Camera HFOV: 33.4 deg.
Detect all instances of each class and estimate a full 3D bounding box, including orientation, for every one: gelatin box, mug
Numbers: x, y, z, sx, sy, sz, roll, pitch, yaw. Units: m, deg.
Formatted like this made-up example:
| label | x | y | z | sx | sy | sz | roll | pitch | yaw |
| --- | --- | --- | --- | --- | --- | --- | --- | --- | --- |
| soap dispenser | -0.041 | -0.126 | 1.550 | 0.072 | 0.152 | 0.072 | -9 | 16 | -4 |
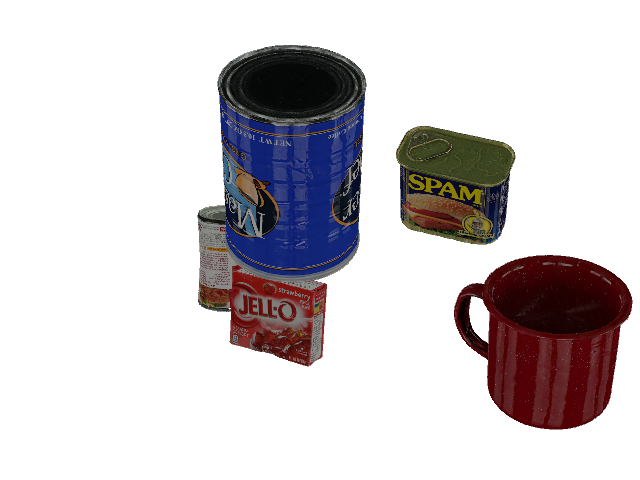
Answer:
| label | x | y | z | sx | sy | sz | roll | pitch | yaw |
| --- | --- | --- | --- | --- | --- | --- | --- | --- | --- |
| gelatin box | -0.040 | 0.067 | 0.971 | 0.089 | 0.073 | 0.030 | 14 | 20 | 27 |
| mug | 0.140 | 0.065 | 0.700 | 0.117 | 0.081 | 0.093 | 16 | 37 | 29 |

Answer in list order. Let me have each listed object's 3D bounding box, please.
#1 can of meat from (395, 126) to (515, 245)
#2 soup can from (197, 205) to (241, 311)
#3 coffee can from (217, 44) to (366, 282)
| label | x | y | z | sx | sy | sz | roll | pitch | yaw |
| --- | --- | --- | --- | --- | --- | --- | --- | --- | --- |
| can of meat | 0.121 | -0.048 | 0.967 | 0.102 | 0.057 | 0.084 | 14 | -40 | 18 |
| soup can | -0.100 | 0.018 | 1.160 | 0.068 | 0.102 | 0.068 | 1 | 17 | 0 |
| coffee can | -0.020 | -0.055 | 0.772 | 0.103 | 0.140 | 0.103 | 1 | 39 | -1 |
